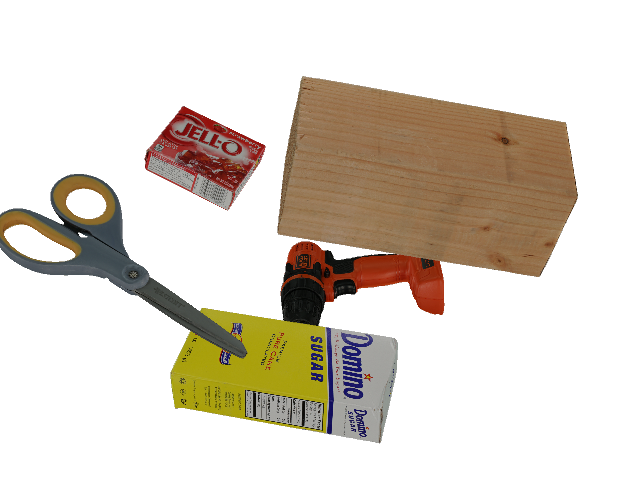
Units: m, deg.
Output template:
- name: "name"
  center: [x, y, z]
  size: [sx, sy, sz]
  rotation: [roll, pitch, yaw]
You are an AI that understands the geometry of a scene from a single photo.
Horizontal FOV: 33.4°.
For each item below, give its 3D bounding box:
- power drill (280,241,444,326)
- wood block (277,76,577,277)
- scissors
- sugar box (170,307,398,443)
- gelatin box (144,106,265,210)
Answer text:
- name: "power drill"
  center: [0.047, 0.053, 1.238]
  size: [0.187, 0.057, 0.184]
  rotation: [-1, 28, 2]
- name: "wood block"
  center: [0.077, -0.048, 0.810]
  size: [0.206, 0.091, 0.090]
  rotation: [9, -44, -5]
- name: "scissors"
  center: [-0.125, 0.010, 0.731]
  size: [0.202, 0.096, 0.016]
  rotation: [19, -38, 10]
- name: "sugar box"
  center: [-0.028, 0.110, 0.892]
  size: [0.176, 0.048, 0.093]
  rotation: [6, 35, 10]
- name: "gelatin box"
  center: [-0.106, -0.077, 0.979]
  size: [0.089, 0.030, 0.073]
  rotation: [27, 46, 3]
